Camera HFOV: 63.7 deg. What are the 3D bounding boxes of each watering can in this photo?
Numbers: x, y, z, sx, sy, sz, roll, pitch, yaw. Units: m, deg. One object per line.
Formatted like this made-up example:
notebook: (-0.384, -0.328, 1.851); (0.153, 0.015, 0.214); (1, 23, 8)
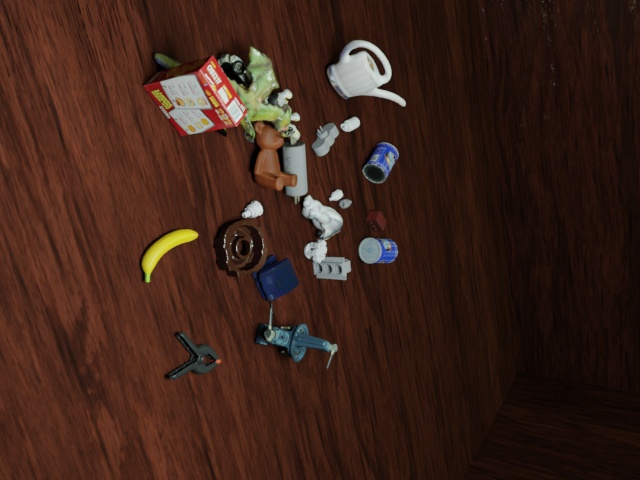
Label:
watering can: (0.166, -0.584, 1.904); (0.342, 0.223, 0.106); (46, 38, -43)

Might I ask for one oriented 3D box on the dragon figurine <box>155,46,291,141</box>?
dragon figurine: (-0.228, -0.427, 1.419); (0.404, 0.122, 0.246); (45, 67, -31)

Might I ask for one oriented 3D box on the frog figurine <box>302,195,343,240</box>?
frog figurine: (0.005, -0.090, 1.779); (0.139, 0.122, 0.158); (-77, 146, -73)
